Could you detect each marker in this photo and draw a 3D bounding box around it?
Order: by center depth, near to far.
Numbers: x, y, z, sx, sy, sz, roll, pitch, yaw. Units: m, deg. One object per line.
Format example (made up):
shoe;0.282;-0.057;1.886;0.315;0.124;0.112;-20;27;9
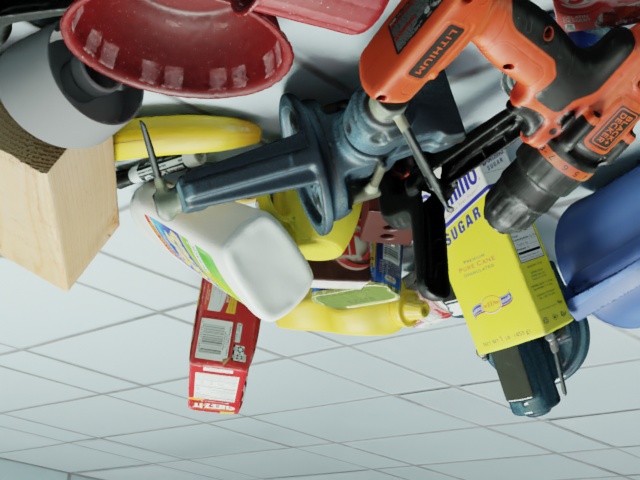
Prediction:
marker;-0.158;-0.069;1.031;0.121;0.020;0.020;-13;152;37

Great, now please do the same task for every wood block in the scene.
wood block;-0.240;-0.053;0.932;0.090;0.090;0.206;28;152;8

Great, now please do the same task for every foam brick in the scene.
foam brick;0.069;-0.034;1.023;0.053;0.051;0.078;6;158;-2

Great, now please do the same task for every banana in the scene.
banana;-0.151;-0.091;0.960;0.198;0.037;0.069;-4;-179;28

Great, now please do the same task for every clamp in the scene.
clamp;-0.246;-0.170;0.780;0.120;0.039;0.172;20;160;-23
clamp;0.090;-0.037;0.887;0.036;0.164;0.210;27;176;-21

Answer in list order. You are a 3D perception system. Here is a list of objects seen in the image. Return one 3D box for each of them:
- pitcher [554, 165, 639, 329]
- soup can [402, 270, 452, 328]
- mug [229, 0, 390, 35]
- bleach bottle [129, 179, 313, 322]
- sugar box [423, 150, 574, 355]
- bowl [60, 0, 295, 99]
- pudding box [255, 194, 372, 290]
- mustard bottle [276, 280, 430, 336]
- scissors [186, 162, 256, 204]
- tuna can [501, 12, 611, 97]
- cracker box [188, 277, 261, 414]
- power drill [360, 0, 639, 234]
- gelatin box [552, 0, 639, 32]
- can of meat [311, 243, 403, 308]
pitcher;0.312;-0.016;0.897;0.144;0.149;0.243;13;153;-18
soup can;0.134;0.057;1.210;0.068;0.068;0.102;15;156;-22
mug;-0.007;-0.176;0.662;0.081;0.093;0.117;10;-171;-24
bleach bottle;-0.112;-0.003;1.016;0.251;0.068;0.102;20;149;54
sugar box;0.149;0.006;0.945;0.048;0.176;0.094;-19;174;-36
bowl;-0.096;-0.157;0.744;0.162;0.055;0.162;4;163;1
pudding box;-0.007;0.001;1.058;0.113;0.090;0.039;2;162;-12
mustard bottle;0.042;0.072;1.197;0.192;0.058;0.096;3;-158;43
scissors;-0.121;-0.039;1.098;0.096;0.016;0.202;17;154;-32
tuna can;0.176;-0.131;0.784;0.086;0.033;0.086;5;158;2
cracker box;-0.107;0.099;1.240;0.072;0.164;0.214;9;158;-3
power drill;0.121;-0.094;0.703;0.187;0.057;0.185;21;124;-28
gelatin box;0.194;-0.169;0.691;0.089;0.030;0.073;-3;156;19
can of meat;0.040;0.023;1.125;0.102;0.084;0.057;-13;152;37
